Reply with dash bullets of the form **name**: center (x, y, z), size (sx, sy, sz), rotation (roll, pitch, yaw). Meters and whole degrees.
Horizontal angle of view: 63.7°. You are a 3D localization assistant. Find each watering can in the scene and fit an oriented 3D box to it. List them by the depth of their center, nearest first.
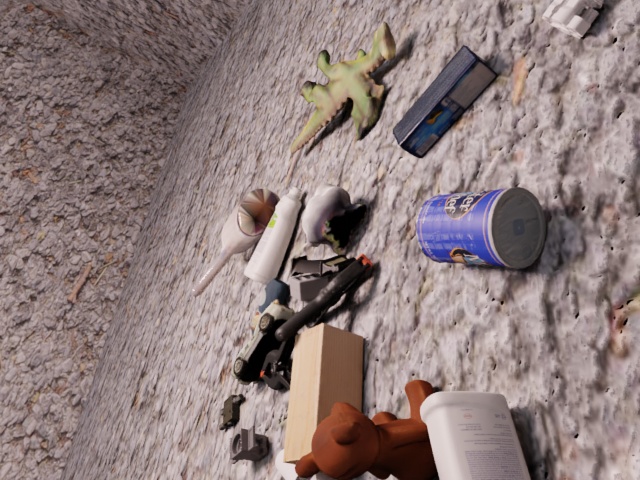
- **watering can**: center (-0.216, -0.009, 1.377), size (0.220, 0.103, 0.355), rotation (-40, 17, 52)

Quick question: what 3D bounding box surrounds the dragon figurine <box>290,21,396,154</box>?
- **dragon figurine**: center (0.057, -0.328, 1.232), size (0.403, 0.122, 0.248), rotation (-62, 35, 25)

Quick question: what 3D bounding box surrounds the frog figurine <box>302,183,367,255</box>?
- **frog figurine**: center (0.003, -0.054, 1.077), size (0.161, 0.123, 0.135), rotation (34, 118, 50)
